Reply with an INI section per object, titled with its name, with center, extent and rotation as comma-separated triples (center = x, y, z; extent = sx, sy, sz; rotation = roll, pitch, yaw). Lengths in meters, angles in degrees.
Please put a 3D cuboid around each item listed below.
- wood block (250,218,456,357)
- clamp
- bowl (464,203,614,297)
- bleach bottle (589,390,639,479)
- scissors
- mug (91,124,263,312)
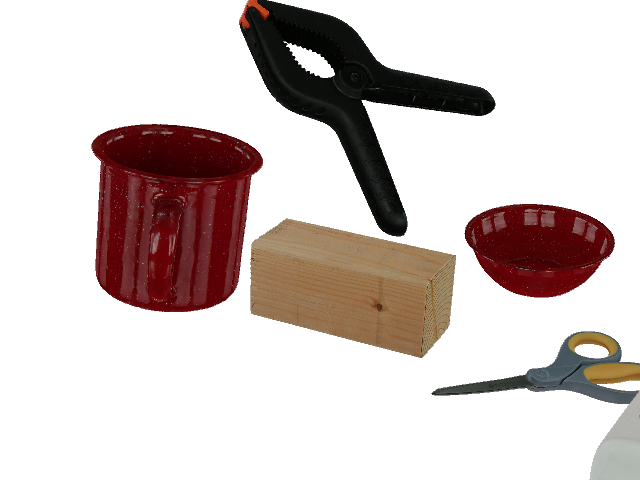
[wood block]
center = 0.034, 0.050, 1.174
extent = 0.206, 0.091, 0.090
rotation = 13, 26, 23
[clamp]
center = 0.021, -0.107, 0.820
extent = 0.210, 0.164, 0.036
rotation = 32, -33, -3
[bowl]
center = 0.239, 0.017, 1.177
extent = 0.162, 0.055, 0.162
rotation = -1, 28, 0
[bleach bottle]
center = 0.250, 0.095, 0.627
extent = 0.103, 0.068, 0.250
rotation = 18, 30, 31
[scissors]
center = 0.182, 0.104, 0.886
extent = 0.201, 0.016, 0.096
rotation = 4, 29, -8
[mug]
center = -0.082, -0.008, 0.586
extent = 0.093, 0.081, 0.117
rotation = 5, 23, -7
